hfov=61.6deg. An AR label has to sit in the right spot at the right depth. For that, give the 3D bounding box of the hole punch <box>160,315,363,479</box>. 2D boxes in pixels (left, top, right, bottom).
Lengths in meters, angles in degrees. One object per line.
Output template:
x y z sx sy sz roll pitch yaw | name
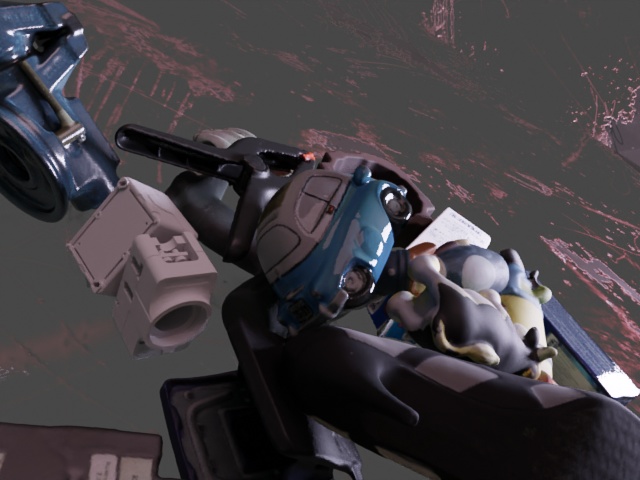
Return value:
-0.042 0.131 0.382 0.115 0.092 0.142 38 13 -49 | hole punch

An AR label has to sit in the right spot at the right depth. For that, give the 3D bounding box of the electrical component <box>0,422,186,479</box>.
-0.131 0.160 0.279 0.134 0.058 0.115 16 35 -20 | electrical component

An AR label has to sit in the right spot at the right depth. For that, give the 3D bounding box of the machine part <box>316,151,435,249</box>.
0.071 -0.056 0.751 0.179 0.056 0.179 19 34 -13 | machine part

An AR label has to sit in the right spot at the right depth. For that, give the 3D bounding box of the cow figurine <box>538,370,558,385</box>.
0.234 0.215 0.450 0.127 0.085 0.195 37 16 -23 | cow figurine

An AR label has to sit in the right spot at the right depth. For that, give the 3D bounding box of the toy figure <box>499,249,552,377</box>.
0.212 0.093 0.596 0.089 0.082 0.180 23 42 -2 | toy figure

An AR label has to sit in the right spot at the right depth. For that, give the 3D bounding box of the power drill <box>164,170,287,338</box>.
-0.050 0.005 0.559 0.207 0.086 0.232 43 35 9 | power drill

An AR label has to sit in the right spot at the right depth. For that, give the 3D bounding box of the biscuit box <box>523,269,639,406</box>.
0.280 0.121 0.652 0.063 0.059 0.203 5 39 -31 | biscuit box

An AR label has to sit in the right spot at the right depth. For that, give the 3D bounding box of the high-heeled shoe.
0.096 0.117 0.356 0.248 0.086 0.145 23 -8 -21 | high-heeled shoe

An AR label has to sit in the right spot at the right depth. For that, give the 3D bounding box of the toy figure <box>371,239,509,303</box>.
0.110 0.030 0.510 0.154 0.058 0.064 2 61 -29 | toy figure

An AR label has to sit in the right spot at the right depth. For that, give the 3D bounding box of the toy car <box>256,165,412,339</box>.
-0.001 -0.001 0.444 0.103 0.109 0.162 39 48 -9 | toy car

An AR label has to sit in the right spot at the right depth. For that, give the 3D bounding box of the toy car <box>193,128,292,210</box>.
-0.074 -0.083 0.676 0.202 0.056 0.073 39 33 16 | toy car

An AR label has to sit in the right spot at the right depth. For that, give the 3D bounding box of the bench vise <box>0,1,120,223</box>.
-0.273 -0.088 0.423 0.129 0.223 0.240 11 45 31 | bench vise

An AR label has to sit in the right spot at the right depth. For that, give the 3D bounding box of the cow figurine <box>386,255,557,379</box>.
0.142 0.085 0.454 0.167 0.068 0.098 29 12 -24 | cow figurine
